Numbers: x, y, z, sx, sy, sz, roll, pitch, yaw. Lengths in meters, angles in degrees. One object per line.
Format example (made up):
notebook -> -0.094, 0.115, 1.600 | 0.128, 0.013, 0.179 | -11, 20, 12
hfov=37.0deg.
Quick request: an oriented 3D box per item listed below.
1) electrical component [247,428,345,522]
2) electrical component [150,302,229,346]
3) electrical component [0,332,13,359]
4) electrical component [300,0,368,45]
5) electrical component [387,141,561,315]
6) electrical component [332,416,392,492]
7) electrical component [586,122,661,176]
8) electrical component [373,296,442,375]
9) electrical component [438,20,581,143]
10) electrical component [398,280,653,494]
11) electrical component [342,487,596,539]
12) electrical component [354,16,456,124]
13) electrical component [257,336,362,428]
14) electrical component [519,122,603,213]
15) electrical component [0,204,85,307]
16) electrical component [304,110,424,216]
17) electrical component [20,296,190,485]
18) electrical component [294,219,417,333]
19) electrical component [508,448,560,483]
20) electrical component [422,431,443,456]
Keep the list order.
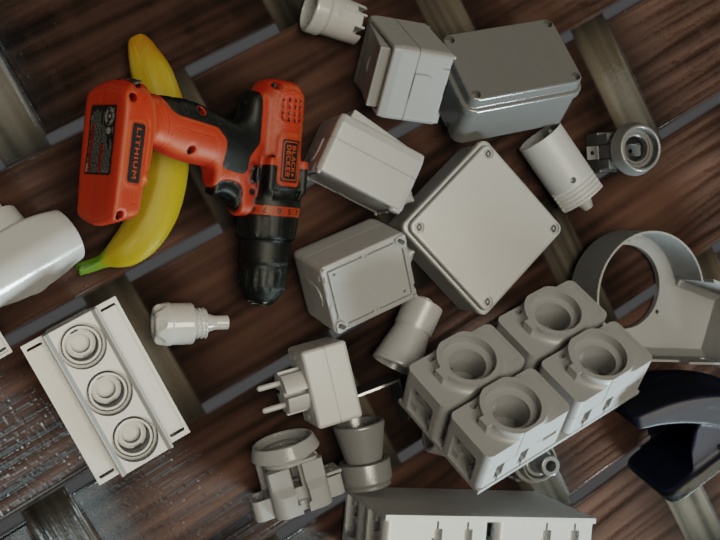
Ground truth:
electrical component -> -0.057, 0.166, 0.886 | 0.078, 0.058, 0.057 | -16, 99, -17
electrical component -> -0.137, 0.043, 0.869 | 0.061, 0.035, 0.035 | -1, 91, -21
electrical component -> -0.323, 0.030, 0.791 | 0.079, 0.063, 0.121 | -32, 100, -16
electrical component -> -0.022, -0.212, 0.900 | 0.046, 0.040, 0.040 | 14, 86, -24
electrical component -> 0.099, -0.036, 0.934 | 0.108, 0.056, 0.108 | -47, 104, -12
electrical component -> 0.003, 0.156, 0.912 | 0.045, 0.045, 0.055 | -10, 94, -18
electrical component -> 0.241, -0.109, 0.981 | 0.066, 0.055, 0.048 | -5, 93, -18
electrical component -> 0.044, 0.054, 0.927 | 0.044, 0.044, 0.065 | 29, 77, -17
electrical component -> 0.123, -0.163, 0.924 | 0.113, 0.057, 0.078 | -13, 64, -18
electrical component -> 0.141, 0.090, 0.903 | 0.186, 0.060, 0.105 | -25, 56, -27
electrical component -> 0.088, 0.226, 0.910 | 0.186, 0.105, 0.060 | 5, 89, -18
electrical component -> 0.030, -0.170, 0.893 | 0.061, 0.096, 0.061 | 5, 119, -19
electrical component -> -0.047, 0.098, 0.893 | 0.077, 0.047, 0.065 | -15, 96, -18
electrical component -> 0.184, -0.088, 0.968 | 0.043, 0.043, 0.081 | -40, 102, -14
electrical component -> -0.265, -0.022, 0.817 | 0.077, 0.044, 0.079 | -35, 77, -32
electrical component -> 0.008, -0.087, 0.900 | 0.096, 0.062, 0.061 | 26, 83, -17
electrical component -> -0.198, 0.091, 0.834 | 0.079, 0.063, 0.121 | -30, 100, -16
electrical component -> 0.000, 0.000, 0.897 | 0.096, 0.061, 0.061 | -24, 118, -22
electrical component -> 0.154, 0.168, 0.954 | 0.048, 0.062, 0.048 | 0, 91, -18
electrical component -> 0.084, 0.138, 0.935 | 0.047, 0.055, 0.055 | 13, 87, -15
